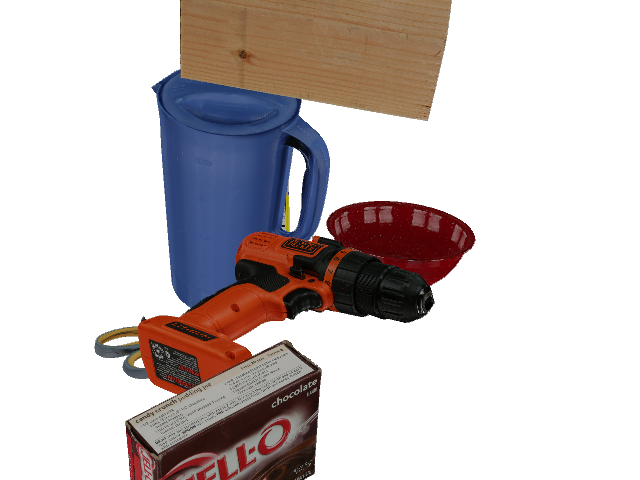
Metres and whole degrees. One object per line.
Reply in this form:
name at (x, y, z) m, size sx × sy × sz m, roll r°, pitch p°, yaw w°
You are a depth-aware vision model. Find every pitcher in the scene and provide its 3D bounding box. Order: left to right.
pitcher at (-0.083, -0.041, 1.044) m, size 0.144 × 0.243 × 0.149 m, roll -8°, pitch 41°, yaw -16°

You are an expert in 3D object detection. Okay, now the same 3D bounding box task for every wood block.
wood block at (-0.003, -0.174, 0.865) m, size 0.206 × 0.090 × 0.091 m, roll 10°, pitch -40°, yaw 2°

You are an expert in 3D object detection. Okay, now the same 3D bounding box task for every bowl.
bowl at (0.084, 0.011, 1.163) m, size 0.162 × 0.055 × 0.162 m, roll 4°, pitch 24°, yaw -2°

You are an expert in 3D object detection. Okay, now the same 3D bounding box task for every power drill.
power drill at (-0.031, 0.059, 0.818) m, size 0.185 × 0.057 × 0.187 m, roll 12°, pitch 31°, yaw 36°

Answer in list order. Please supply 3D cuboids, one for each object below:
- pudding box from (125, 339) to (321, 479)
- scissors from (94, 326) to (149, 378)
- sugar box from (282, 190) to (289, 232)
pudding box at (-0.054, 0.119, 0.608) m, size 0.113 × 0.090 × 0.039 m, roll -27°, pitch 48°, yaw -33°
scissors at (-0.140, 0.110, 1.152) m, size 0.201 × 0.016 × 0.096 m, roll -6°, pitch 29°, yaw -23°
sugar box at (-0.067, -0.049, 1.329) m, size 0.048 × 0.176 × 0.093 m, roll -9°, pitch 25°, yaw -12°
